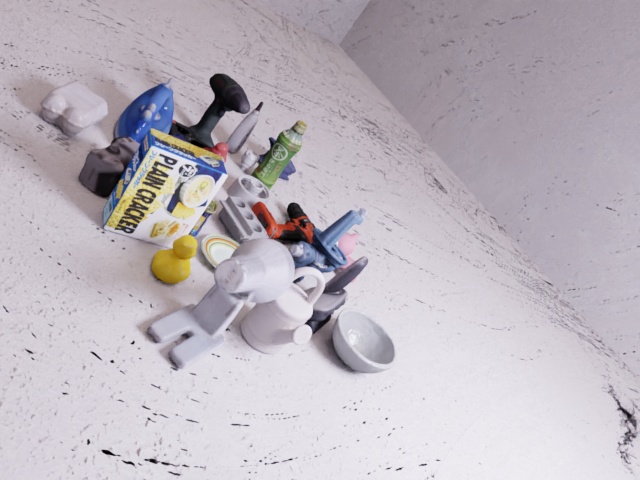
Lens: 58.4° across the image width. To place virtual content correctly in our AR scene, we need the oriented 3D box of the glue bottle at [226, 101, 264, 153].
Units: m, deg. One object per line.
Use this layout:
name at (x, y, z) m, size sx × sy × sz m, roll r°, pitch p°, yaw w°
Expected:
glue bottle at (-0.211, -0.330, 1.656) m, size 0.037 × 0.173 × 0.078 m, roll 39°, pitch 26°, yaw -1°

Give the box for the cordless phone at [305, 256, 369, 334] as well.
cordless phone at (0.025, 0.107, 1.269) m, size 0.094 × 0.185 × 0.148 m, roll 42°, pitch 26°, yaw 5°

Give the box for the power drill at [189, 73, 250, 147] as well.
power drill at (-0.273, -0.344, 1.556) m, size 0.076 × 0.208 × 0.229 m, roll 17°, pitch 34°, yaw -39°

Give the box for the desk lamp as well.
desk lamp at (-0.160, 0.098, 1.008) m, size 0.118 × 0.213 × 0.204 m, roll 44°, pitch 26°, yaw 9°

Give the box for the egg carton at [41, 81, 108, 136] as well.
egg carton at (-0.545, -0.295, 1.278) m, size 0.107 × 0.069 × 0.150 m, roll 34°, pitch 27°, yaw -11°

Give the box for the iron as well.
iron at (-0.411, -0.302, 1.383) m, size 0.119 × 0.141 × 0.258 m, roll 30°, pitch 28°, yaw -19°

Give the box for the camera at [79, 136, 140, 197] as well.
camera at (-0.397, -0.141, 1.197) m, size 0.137 × 0.100 × 0.143 m, roll 40°, pitch 26°, yaw 1°

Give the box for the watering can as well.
watering can at (-0.060, 0.131, 1.110) m, size 0.101 × 0.194 × 0.172 m, roll 3°, pitch 44°, yaw -51°

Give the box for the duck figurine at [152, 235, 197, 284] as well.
duck figurine at (-0.273, 0.030, 1.111) m, size 0.077 × 0.086 × 0.104 m, roll 38°, pitch 26°, yaw -5°

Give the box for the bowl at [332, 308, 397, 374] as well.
bowl at (0.087, 0.237, 1.273) m, size 0.168 × 0.074 × 0.167 m, roll 31°, pitch 28°, yaw -18°

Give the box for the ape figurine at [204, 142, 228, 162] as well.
ape figurine at (-0.272, -0.217, 1.491) m, size 0.076 × 0.092 × 0.077 m, roll 10°, pitch 39°, yaw -46°

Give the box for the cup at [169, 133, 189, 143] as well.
cup at (-0.348, -0.193, 1.349) m, size 0.092 × 0.095 × 0.117 m, roll 24°, pitch 30°, yaw -30°

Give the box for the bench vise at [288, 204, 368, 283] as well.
bench vise at (0.021, 0.013, 1.371) m, size 0.121 × 0.219 × 0.208 m, roll 43°, pitch 26°, yaw 7°

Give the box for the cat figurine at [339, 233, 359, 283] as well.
cat figurine at (0.069, 0.037, 1.514) m, size 0.127 × 0.117 × 0.067 m, roll 46°, pitch 27°, yaw 11°

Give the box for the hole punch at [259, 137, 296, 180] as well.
hole punch at (-0.122, -0.248, 1.737) m, size 0.101 × 0.091 × 0.108 m, roll 8°, pitch 41°, yaw -48°
